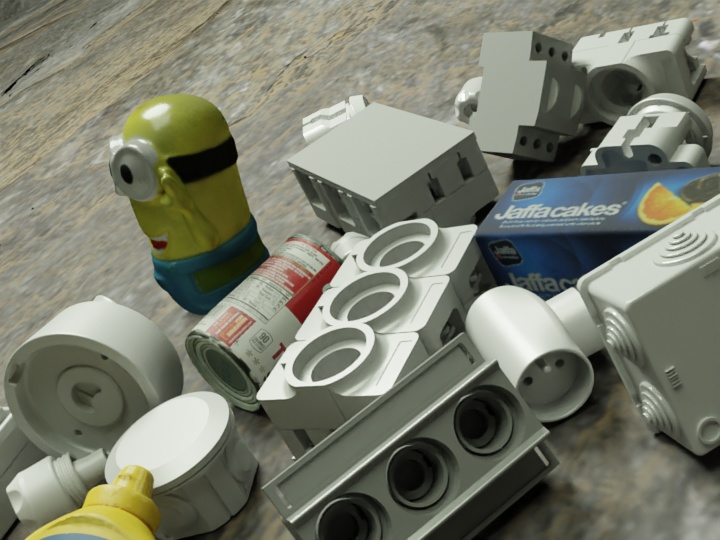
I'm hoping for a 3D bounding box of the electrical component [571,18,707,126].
[{"bbox_3d":[0.199,-0.143,0.790,0.089,0.050,0.055,-3,37,38],"label":"electrical component"}]

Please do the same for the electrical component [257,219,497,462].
[{"bbox_3d":[0.015,0.039,0.634,0.089,0.061,0.150,-7,34,34],"label":"electrical component"}]

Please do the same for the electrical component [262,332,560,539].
[{"bbox_3d":[0.023,0.099,0.518,0.121,0.078,0.063,-36,0,-15],"label":"electrical component"}]

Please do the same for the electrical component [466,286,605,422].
[{"bbox_3d":[0.106,0.035,0.579,0.079,0.044,0.077,-29,28,-1],"label":"electrical component"}]

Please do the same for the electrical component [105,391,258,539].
[{"bbox_3d":[-0.103,0.113,0.626,0.080,0.051,0.080,-21,28,12],"label":"electrical component"}]

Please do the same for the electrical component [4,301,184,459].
[{"bbox_3d":[-0.167,0.071,0.700,0.108,0.108,0.060,-16,24,22],"label":"electrical component"}]

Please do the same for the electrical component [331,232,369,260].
[{"bbox_3d":[0.000,0.000,0.744,0.035,0.035,0.061,-27,31,1],"label":"electrical component"}]

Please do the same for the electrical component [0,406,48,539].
[{"bbox_3d":[-0.258,0.139,0.710,0.062,0.061,0.096,-9,33,31],"label":"electrical component"}]

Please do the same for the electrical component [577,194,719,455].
[{"bbox_3d":[0.162,0.025,0.492,0.100,0.099,0.048,-30,15,-5],"label":"electrical component"}]

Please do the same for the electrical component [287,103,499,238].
[{"bbox_3d":[0.023,-0.066,0.805,0.089,0.061,0.150,-36,29,-14],"label":"electrical component"}]

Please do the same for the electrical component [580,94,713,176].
[{"bbox_3d":[0.187,-0.074,0.679,0.078,0.058,0.057,3,43,44],"label":"electrical component"}]

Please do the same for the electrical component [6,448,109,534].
[{"bbox_3d":[-0.184,0.134,0.671,0.062,0.043,0.043,-31,28,-8],"label":"electrical component"}]

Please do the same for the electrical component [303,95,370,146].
[{"bbox_3d":[-0.011,-0.114,0.922,0.057,0.058,0.078,-25,28,11],"label":"electrical component"}]

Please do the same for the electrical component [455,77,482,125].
[{"bbox_3d":[0.101,-0.145,0.899,0.035,0.035,0.061,-12,29,28],"label":"electrical component"}]

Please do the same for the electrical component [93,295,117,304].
[{"bbox_3d":[-0.208,0.057,0.827,0.044,0.044,0.065,8,49,48],"label":"electrical component"}]
